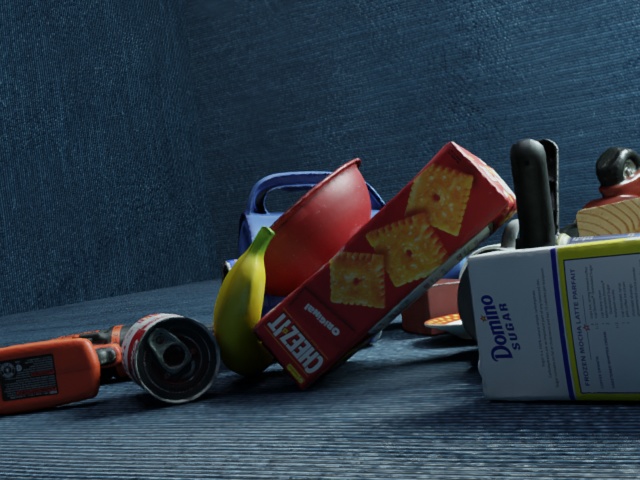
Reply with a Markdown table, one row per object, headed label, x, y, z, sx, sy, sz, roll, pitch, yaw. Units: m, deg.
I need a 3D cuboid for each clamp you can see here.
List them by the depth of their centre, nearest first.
| label | x | y | z | sx | sy | sz | roll | pitch | yaw |
| --- | --- | --- | --- | --- | --- | --- | --- | --- | --- |
| clamp | 0.163 | 0.002 | 0.793 | 0.039 | 0.171 | 0.120 | -5 | -5 | 24 |

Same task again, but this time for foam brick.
| label | x | y | z | sx | sy | sz | roll | pitch | yaw |
| --- | --- | --- | --- | --- | --- | --- | --- | --- | --- |
| foam brick | 0.121 | 0.069 | 1.106 | 0.053 | 0.051 | 0.078 | -6 | 1 | -17 |

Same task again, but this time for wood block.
| label | x | y | z | sx | sy | sz | roll | pitch | yaw |
| --- | --- | --- | --- | --- | --- | --- | --- | --- | --- |
| wood block | 0.293 | 0.015 | 0.959 | 0.091 | 0.090 | 0.205 | -12 | -7 | 19 |

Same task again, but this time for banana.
| label | x | y | z | sx | sy | sz | roll | pitch | yaw |
| --- | --- | --- | --- | --- | --- | --- | --- | --- | --- |
| banana | -0.059 | 0.071 | 0.879 | 0.069 | 0.037 | 0.198 | -40 | -23 | -27 |

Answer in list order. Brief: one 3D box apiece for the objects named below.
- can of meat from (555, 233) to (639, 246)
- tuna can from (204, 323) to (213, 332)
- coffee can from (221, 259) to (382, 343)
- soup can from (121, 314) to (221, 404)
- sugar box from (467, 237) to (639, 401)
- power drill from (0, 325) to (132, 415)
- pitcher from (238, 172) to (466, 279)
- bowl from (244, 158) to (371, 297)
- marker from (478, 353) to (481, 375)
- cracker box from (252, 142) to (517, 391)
| label | x | y | z | sx | sy | sz | roll | pitch | yaw |
| --- | --- | --- | --- | --- | --- | --- | --- | --- | --- |
| can of meat | 0.223 | 0.038 | 0.769 | 0.084 | 0.057 | 0.102 | -4 | -38 | 29 |
| tuna can | -0.136 | 0.111 | 1.147 | 0.086 | 0.034 | 0.086 | -7 | 1 | 0 |
| coffee can | -0.020 | 0.062 | 1.053 | 0.140 | 0.103 | 0.103 | -8 | 1 | -12 |
| soup can | -0.125 | 0.095 | 0.876 | 0.068 | 0.068 | 0.102 | -8 | 0 | -17 |
| sugar box | 0.172 | 0.045 | 0.616 | 0.048 | 0.093 | 0.177 | -7 | 0 | -43 |
| power drill | -0.213 | 0.113 | 0.982 | 0.184 | 0.057 | 0.187 | -11 | -3 | 5 |
| pitcher | 0.031 | 0.015 | 1.179 | 0.242 | 0.145 | 0.149 | -6 | -38 | -11 |
| bowl | -0.006 | 0.001 | 0.953 | 0.162 | 0.055 | 0.162 | -42 | -4 | -4 |
| marker | 0.127 | 0.086 | 0.796 | 0.020 | 0.020 | 0.121 | -8 | 0 | 8 |
| cracker box | 0.060 | 0.017 | 0.869 | 0.214 | 0.072 | 0.164 | -43 | -8 | 12 |
